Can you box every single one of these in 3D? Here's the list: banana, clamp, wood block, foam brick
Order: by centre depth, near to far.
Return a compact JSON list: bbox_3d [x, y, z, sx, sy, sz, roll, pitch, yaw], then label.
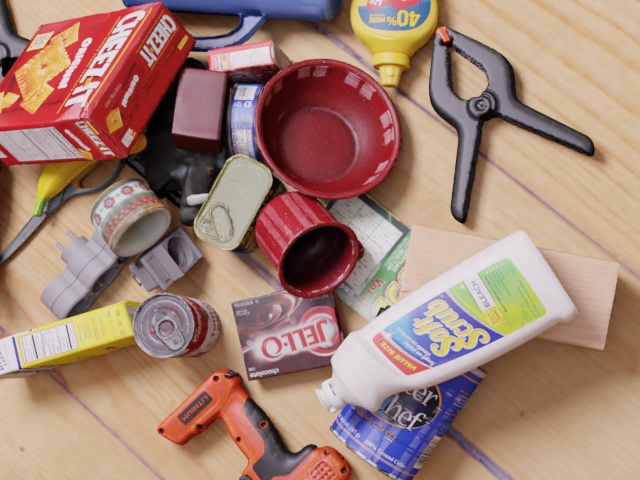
[{"bbox_3d":[0.189,0.049,1.092,0.206,0.090,0.091,11,87,7],"label":"wood block"},{"bbox_3d":[-0.127,-0.138,1.143,0.051,0.053,0.078,6,77,0],"label":"foam brick"},{"bbox_3d":[0.170,-0.132,1.151,0.164,0.036,0.210,-35,76,8],"label":"clamp"},{"bbox_3d":[-0.256,-0.091,1.185,0.198,0.037,0.069,-28,65,37],"label":"banana"},{"bbox_3d":[-0.375,-0.229,1.271,0.171,0.039,0.120,35,97,7],"label":"clamp"}]

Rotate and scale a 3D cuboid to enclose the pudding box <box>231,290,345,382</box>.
[{"bbox_3d":[-0.032,0.098,1.161,0.113,0.039,0.090,-13,90,12],"label":"pudding box"}]

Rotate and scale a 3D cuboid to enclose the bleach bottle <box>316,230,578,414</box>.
[{"bbox_3d":[0.112,0.096,1.021,0.251,0.068,0.102,-33,83,6],"label":"bleach bottle"}]

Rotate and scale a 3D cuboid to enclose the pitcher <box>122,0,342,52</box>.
[{"bbox_3d":[-0.098,-0.298,1.181,0.243,0.149,0.145,9,43,9],"label":"pitcher"}]

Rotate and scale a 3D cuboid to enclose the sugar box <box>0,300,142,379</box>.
[{"bbox_3d":[-0.276,0.113,1.186,0.176,0.093,0.048,-20,80,9],"label":"sugar box"}]

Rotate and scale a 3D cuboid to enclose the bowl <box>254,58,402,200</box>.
[{"bbox_3d":[0.004,-0.112,1.156,0.162,0.055,0.162,3,74,-12],"label":"bowl"}]

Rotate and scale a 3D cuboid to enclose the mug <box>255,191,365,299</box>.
[{"bbox_3d":[-0.007,0.001,1.127,0.082,0.117,0.093,50,130,48],"label":"mug"}]

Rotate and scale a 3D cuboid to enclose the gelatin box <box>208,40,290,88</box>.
[{"bbox_3d":[-0.076,-0.192,1.180,0.073,0.089,0.030,-7,85,11],"label":"gelatin box"}]

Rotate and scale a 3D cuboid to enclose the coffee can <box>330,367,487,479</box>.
[{"bbox_3d":[0.091,0.165,1.102,0.103,0.102,0.140,35,92,13],"label":"coffee can"}]

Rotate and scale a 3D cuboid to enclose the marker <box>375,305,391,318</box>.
[{"bbox_3d":[0.046,0.124,1.150,0.020,0.020,0.121,31,98,13],"label":"marker"}]

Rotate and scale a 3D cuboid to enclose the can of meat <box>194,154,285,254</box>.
[{"bbox_3d":[-0.085,-0.035,1.168,0.057,0.084,0.102,28,90,12],"label":"can of meat"}]

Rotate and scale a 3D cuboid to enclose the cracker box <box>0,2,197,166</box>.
[{"bbox_3d":[-0.258,-0.167,1.150,0.214,0.072,0.164,1,55,41],"label":"cracker box"}]

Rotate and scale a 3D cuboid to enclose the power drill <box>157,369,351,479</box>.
[{"bbox_3d":[-0.087,0.248,1.154,0.184,0.057,0.188,-45,81,0],"label":"power drill"}]

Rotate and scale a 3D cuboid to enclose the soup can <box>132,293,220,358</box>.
[{"bbox_3d":[-0.154,0.094,1.159,0.068,0.102,0.068,-1,84,11],"label":"soup can"}]

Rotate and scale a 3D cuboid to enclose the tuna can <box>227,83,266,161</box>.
[{"bbox_3d":[-0.076,-0.129,1.176,0.034,0.086,0.086,2,84,9],"label":"tuna can"}]

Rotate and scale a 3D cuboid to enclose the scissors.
[{"bbox_3d":[-0.321,-0.061,1.253,0.202,0.016,0.096,-33,77,6],"label":"scissors"}]

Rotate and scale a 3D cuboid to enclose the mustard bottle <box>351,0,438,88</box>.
[{"bbox_3d":[0.082,-0.263,1.172,0.096,0.058,0.191,3,85,7],"label":"mustard bottle"}]
